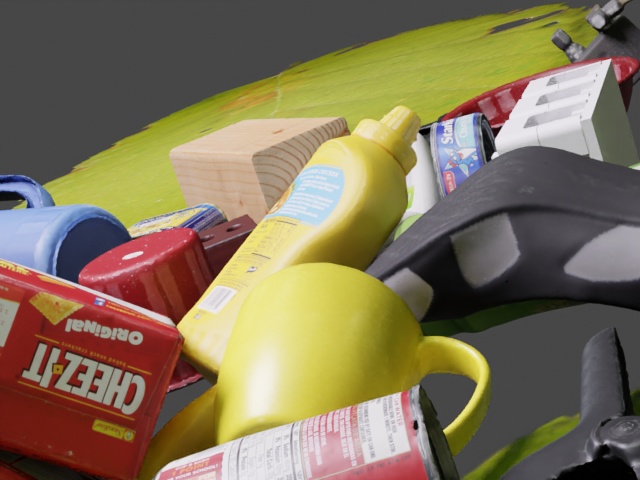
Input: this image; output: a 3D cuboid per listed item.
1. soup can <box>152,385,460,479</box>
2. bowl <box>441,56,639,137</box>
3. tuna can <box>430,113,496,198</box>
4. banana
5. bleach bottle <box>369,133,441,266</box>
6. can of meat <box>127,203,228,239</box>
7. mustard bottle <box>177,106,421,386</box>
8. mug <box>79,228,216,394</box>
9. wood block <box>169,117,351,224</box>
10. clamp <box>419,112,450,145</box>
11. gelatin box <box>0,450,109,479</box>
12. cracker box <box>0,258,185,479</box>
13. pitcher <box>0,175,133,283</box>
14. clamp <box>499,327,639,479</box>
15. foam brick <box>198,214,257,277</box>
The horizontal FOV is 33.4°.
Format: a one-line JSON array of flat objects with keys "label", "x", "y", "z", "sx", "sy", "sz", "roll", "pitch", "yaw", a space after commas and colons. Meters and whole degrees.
[{"label": "soup can", "x": -0.002, "y": 0.099, "z": 0.379, "sx": 0.102, "sy": 0.068, "sz": 0.068, "roll": -19, "pitch": 15, "yaw": 8}, {"label": "bowl", "x": 0.181, "y": -0.093, "z": 0.853, "sx": 0.162, "sy": 0.055, "sz": 0.162, "roll": -19, "pitch": 15, "yaw": 5}, {"label": "tuna can", "x": 0.102, "y": -0.040, "z": 0.707, "sx": 0.034, "sy": 0.086, "sz": 0.086, "roll": -14, "pitch": 16, "yaw": 17}, {"label": "banana", "x": -0.072, "y": 0.118, "z": 0.441, "sx": 0.070, "sy": 0.037, "sz": 0.197, "roll": -39, "pitch": 6, "yaw": 16}, {"label": "bleach bottle", "x": 0.036, "y": -0.007, "z": 0.725, "sx": 0.103, "sy": 0.068, "sz": 0.250, "roll": -19, "pitch": 17, "yaw": 12}, {"label": "can of meat", "x": -0.132, "y": 0.012, "z": 0.888, "sx": 0.102, "sy": 0.057, "sz": 0.083, "roll": -12, "pitch": 15, "yaw": 27}, {"label": "mustard bottle", "x": -0.004, "y": 0.001, "z": 0.601, "sx": 0.191, "sy": 0.058, "sz": 0.096, "roll": -53, "pitch": 20, "yaw": -13}, {"label": "mug", "x": -0.103, "y": 0.040, "z": 0.694, "sx": 0.093, "sy": 0.081, "sz": 0.117, "roll": -19, "pitch": 15, "yaw": 6}, {"label": "wood block", "x": -0.049, "y": -0.052, "z": 0.942, "sx": 0.090, "sy": 0.090, "sz": 0.206, "roll": -25, "pitch": 15, "yaw": -22}, {"label": "clamp", "x": 0.120, "y": -0.099, "z": 0.993, "sx": 0.210, "sy": 0.036, "sz": 0.165, "roll": -23, "pitch": 14, "yaw": -6}, {"label": "gelatin box", "x": -0.138, "y": 0.108, "z": 0.474, "sx": 0.030, "sy": 0.073, "sz": 0.089, "roll": -62, "pitch": -1, "yaw": -6}, {"label": "cracker box", "x": -0.156, "y": 0.046, "z": 0.513, "sx": 0.164, "sy": 0.072, "sz": 0.214, "roll": 20, "pitch": -6, "yaw": -9}, {"label": "pitcher", "x": -0.258, "y": 0.028, "z": 0.839, "sx": 0.243, "sy": 0.149, "sz": 0.144, "roll": -7, "pitch": 11, "yaw": 32}, {"label": "clamp", "x": 0.120, "y": 0.076, "z": 0.362, "sx": 0.120, "sy": 0.039, "sz": 0.171, "roll": -14, "pitch": 18, "yaw": 42}, {"label": "foam brick", "x": -0.075, "y": 0.021, "z": 0.786, "sx": 0.078, "sy": 0.051, "sz": 0.053, "roll": -22, "pitch": 15, "yaw": -8}]
